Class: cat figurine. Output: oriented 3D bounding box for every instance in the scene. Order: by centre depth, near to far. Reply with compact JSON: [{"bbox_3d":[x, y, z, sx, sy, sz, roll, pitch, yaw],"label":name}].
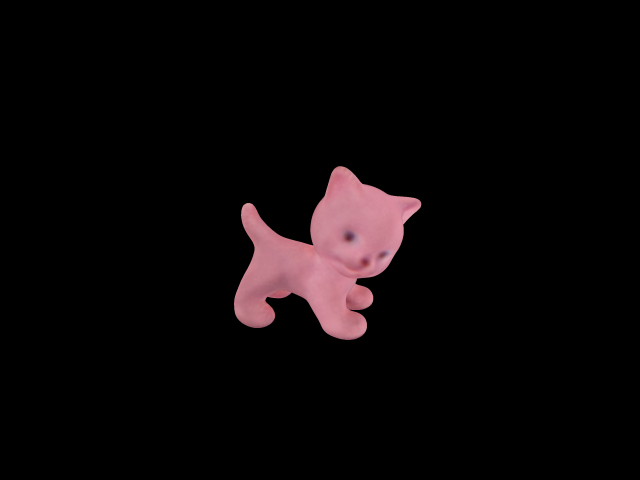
[{"bbox_3d":[0.004,0.001,0.400,0.127,0.118,0.067,5,25,11],"label":"cat figurine"}]
